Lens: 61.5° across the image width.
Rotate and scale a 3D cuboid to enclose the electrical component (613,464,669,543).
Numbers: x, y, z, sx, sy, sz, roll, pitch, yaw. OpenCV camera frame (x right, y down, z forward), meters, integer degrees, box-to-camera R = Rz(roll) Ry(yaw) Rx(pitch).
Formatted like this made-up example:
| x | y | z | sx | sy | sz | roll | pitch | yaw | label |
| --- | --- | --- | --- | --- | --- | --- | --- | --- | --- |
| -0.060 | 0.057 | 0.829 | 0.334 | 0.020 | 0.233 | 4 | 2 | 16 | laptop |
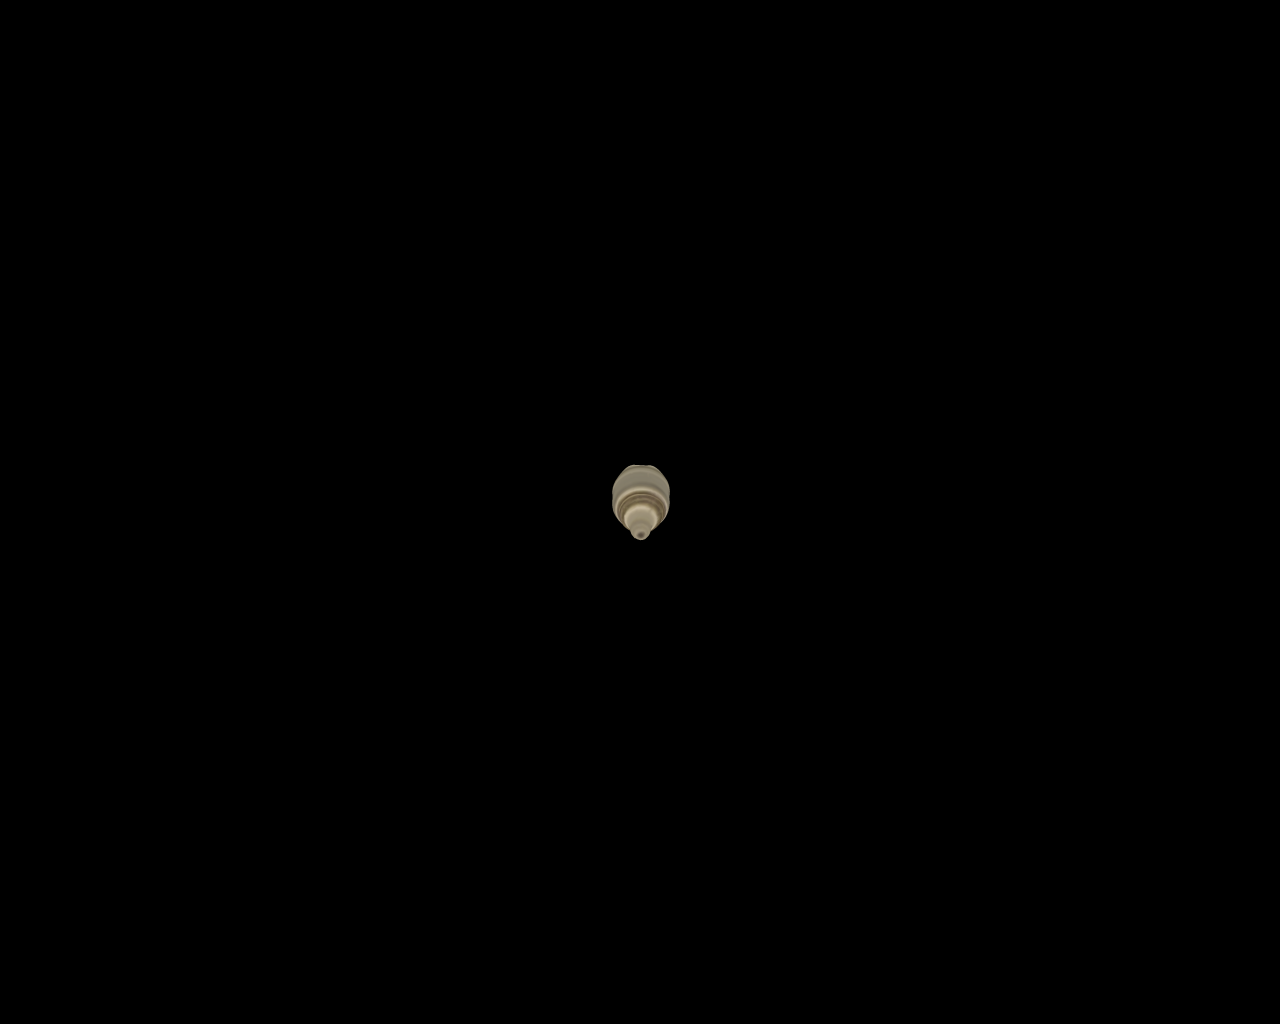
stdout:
| x | y | z | sx | sy | sz | roll | pitch | yaw | label |
| --- | --- | --- | --- | --- | --- | --- | --- | --- | --- |
| 0.001 | -0.003 | 0.650 | 0.035 | 0.035 | 0.061 | 0 | 32 | 0 | electrical component |
